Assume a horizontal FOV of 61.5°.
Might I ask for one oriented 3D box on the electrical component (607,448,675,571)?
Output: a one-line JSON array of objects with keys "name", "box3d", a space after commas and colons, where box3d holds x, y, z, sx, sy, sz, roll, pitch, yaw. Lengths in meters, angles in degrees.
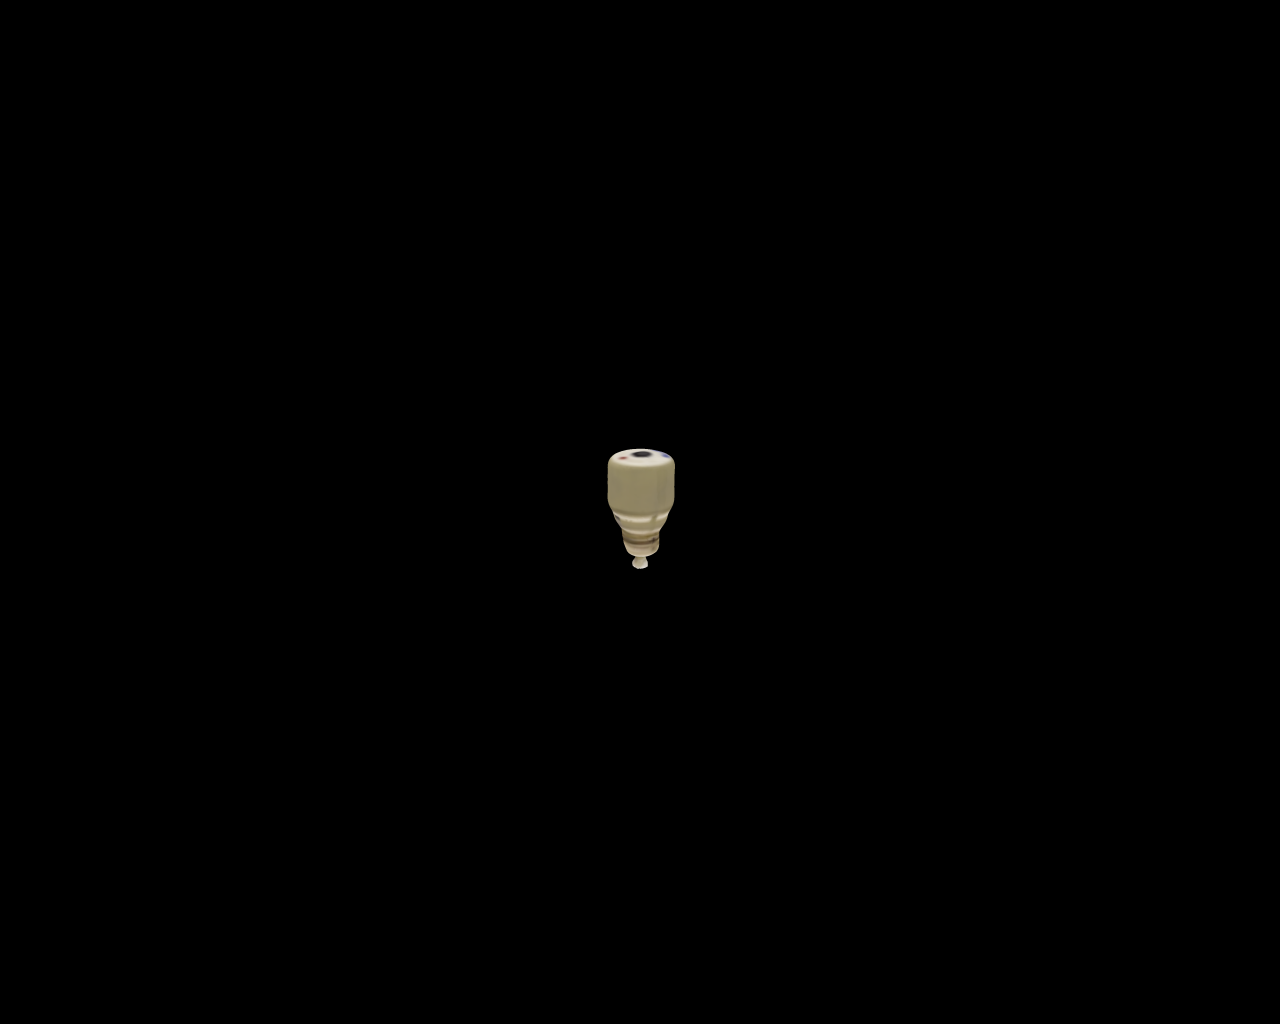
[{"name": "electrical component", "box3d": [0.001, -0.003, 0.650, 0.040, 0.078, 0.040, 0, 19, 0]}]
